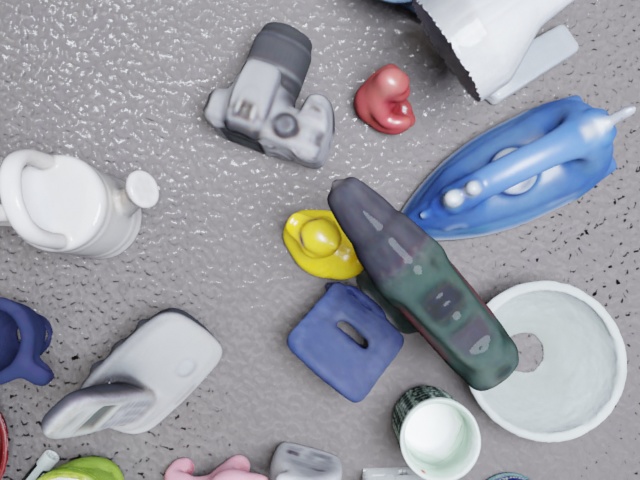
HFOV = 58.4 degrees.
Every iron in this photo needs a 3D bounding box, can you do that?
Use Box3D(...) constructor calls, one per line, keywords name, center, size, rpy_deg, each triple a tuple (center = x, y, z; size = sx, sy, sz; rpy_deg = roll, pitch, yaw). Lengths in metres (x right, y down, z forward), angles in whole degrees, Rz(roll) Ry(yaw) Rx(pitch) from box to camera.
Box3D(name="iron", center=(0.199, -0.069, 0.609), size=(0.258, 0.141, 0.118), rpy_deg=(-27, 85, -1))

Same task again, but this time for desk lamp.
Box3D(name="desk lamp", center=(0.192, -0.223, 0.586), size=(0.203, 0.213, 0.118), rpy_deg=(-33, 85, -2))

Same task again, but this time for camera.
Box3D(name="camera", center=(-0.044, -0.167, 0.642), size=(0.143, 0.101, 0.137), rpy_deg=(20, 86, 3))

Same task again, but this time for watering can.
Box3D(name="watering can", center=(-0.256, -0.039, 0.588), size=(0.173, 0.194, 0.101), rpy_deg=(-31, 85, -1))

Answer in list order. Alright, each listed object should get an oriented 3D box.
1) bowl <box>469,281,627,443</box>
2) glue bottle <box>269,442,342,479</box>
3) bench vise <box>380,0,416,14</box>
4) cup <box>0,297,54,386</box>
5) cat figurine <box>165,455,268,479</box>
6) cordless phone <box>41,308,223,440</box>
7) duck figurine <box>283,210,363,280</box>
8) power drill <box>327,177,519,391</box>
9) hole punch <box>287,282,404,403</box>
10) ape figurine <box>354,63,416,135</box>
Box3D(name="bowl", center=(0.235, 0.128, 0.625), size=(0.167, 0.075, 0.167), rpy_deg=(0, 85, 1))
Box3D(name="glue bottle", center=(-0.017, 0.247, 0.570), size=(0.078, 0.173, 0.037), rpy_deg=(16, 86, 3))
Box3D(name="bench vise", center=(0.044, -0.321, 0.594), size=(0.207, 0.220, 0.121), rpy_deg=(8, 85, 2))
Box3D(name="cup", center=(-0.325, 0.115, 0.626), size=(0.117, 0.095, 0.092), rpy_deg=(34, 87, 4))
Box3D(name="cat figurine", center=(-0.112, 0.272, 0.597), size=(0.128, 0.118, 0.067), rpy_deg=(-7, 85, 1))
Box3D(name="cordless phone", center=(-0.185, 0.138, 0.576), size=(0.094, 0.185, 0.147), rpy_deg=(43, 87, 4))
Box3D(name="duck figurine", center=(0.006, 0.002, 0.634), size=(0.104, 0.086, 0.077), rpy_deg=(31, 86, 3))
Box3D(name="power drill", center=(0.089, 0.043, 0.568), size=(0.075, 0.208, 0.229), rpy_deg=(-43, 86, -2))
Box3D(name="hole punch", center=(0.028, 0.106, 0.623), size=(0.108, 0.091, 0.101), rpy_deg=(40, 87, 4))
Box3D(name="ape figurine", center=(0.078, -0.164, 0.644), size=(0.076, 0.092, 0.078), rpy_deg=(9, 85, 2))
